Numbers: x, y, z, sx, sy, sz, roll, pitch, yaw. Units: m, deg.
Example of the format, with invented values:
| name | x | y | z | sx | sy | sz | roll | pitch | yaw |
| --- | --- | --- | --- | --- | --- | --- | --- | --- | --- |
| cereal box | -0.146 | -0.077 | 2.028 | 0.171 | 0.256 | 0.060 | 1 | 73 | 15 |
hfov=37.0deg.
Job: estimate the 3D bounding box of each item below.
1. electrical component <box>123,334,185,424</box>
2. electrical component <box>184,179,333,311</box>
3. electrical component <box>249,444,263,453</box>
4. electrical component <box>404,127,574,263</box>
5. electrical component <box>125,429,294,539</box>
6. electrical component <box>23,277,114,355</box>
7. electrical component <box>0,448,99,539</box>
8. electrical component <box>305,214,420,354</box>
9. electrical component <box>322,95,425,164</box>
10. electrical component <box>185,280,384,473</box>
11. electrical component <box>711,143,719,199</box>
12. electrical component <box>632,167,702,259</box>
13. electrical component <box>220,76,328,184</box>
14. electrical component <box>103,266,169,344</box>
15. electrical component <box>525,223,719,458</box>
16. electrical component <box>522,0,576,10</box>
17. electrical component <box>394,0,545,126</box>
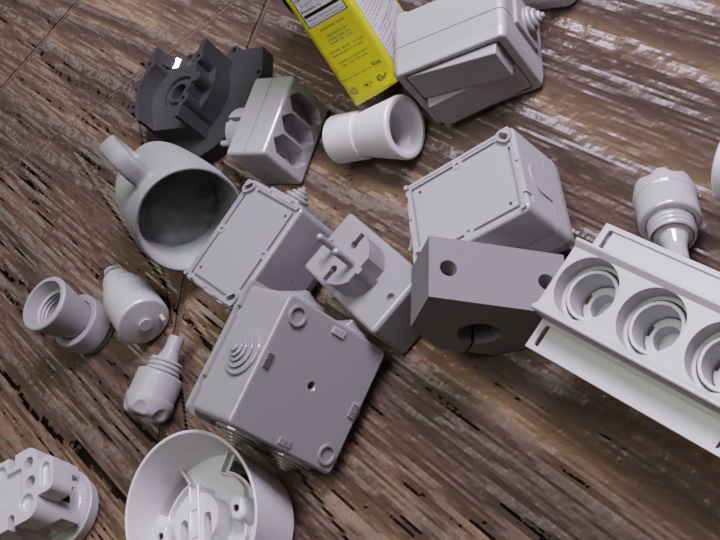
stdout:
| name | x | y | z | sx | sy | sz | roll | pitch | yaw |
| --- | --- | --- | --- | --- | --- | --- | --- | --- | --- |
| electrical component | -0.141 | 0.075 | 0.758 | 0.035 | 0.035 | 0.061 | 4 | 65 | 38 |
| electrical component | -0.059 | -0.012 | 0.729 | 0.062 | 0.061 | 0.096 | 30 | 84 | 43 |
| electrical component | -0.066 | 0.087 | 0.692 | 0.040 | 0.040 | 0.046 | 27 | 76 | 43 |
| electrical component | 0.073 | -0.029 | 0.646 | 0.096 | 0.061 | 0.061 | -29 | 50 | 30 |
| electrical component | -0.092 | 0.154 | 0.653 | 0.099 | 0.064 | 0.099 | -18 | 55 | 27 |
| electrical component | -0.224 | 0.036 | 0.828 | 0.045 | 0.055 | 0.045 | -18 | 55 | 28 |
| electrical component | -0.221 | 0.162 | 0.750 | 0.078 | 0.057 | 0.058 | -29 | 50 | 20 |
| electrical component | 0.000 | 0.000 | 0.668 | 0.047 | 0.076 | 0.083 | -50 | 46 | 2 |
| electrical component | 0.007 | -0.094 | 0.744 | 0.065 | 0.044 | 0.044 | -4 | 62 | 41 |
| electrical component | -0.042 | 0.066 | 0.646 | 0.048 | 0.100 | 0.099 | 9 | 70 | 52 |
| electrical component | 0.215 | -0.053 | 0.565 | 0.046 | 0.040 | 0.040 | 17 | 75 | 35 |
| electrical component | 0.167 | -0.025 | 0.580 | 0.035 | 0.035 | 0.061 | -23 | 40 | 25 |
| electrical component | -0.074 | -0.103 | 0.805 | 0.077 | 0.047 | 0.065 | 4 | 68 | 40 |
| electrical component | -0.174 | 0.022 | 0.810 | 0.040 | 0.040 | 0.078 | -48 | 46 | 4 |
| electrical component | 0.156 | 0.037 | 0.539 | 0.121 | 0.063 | 0.078 | 31 | 85 | 43 |
| electrical component | 0.117 | -0.237 | 0.734 | 0.078 | 0.057 | 0.113 | 3 | 66 | 38 |
| electrical component | 0.077 | -0.143 | 0.705 | 0.096 | 0.062 | 0.061 | -17 | 55 | 29 |
